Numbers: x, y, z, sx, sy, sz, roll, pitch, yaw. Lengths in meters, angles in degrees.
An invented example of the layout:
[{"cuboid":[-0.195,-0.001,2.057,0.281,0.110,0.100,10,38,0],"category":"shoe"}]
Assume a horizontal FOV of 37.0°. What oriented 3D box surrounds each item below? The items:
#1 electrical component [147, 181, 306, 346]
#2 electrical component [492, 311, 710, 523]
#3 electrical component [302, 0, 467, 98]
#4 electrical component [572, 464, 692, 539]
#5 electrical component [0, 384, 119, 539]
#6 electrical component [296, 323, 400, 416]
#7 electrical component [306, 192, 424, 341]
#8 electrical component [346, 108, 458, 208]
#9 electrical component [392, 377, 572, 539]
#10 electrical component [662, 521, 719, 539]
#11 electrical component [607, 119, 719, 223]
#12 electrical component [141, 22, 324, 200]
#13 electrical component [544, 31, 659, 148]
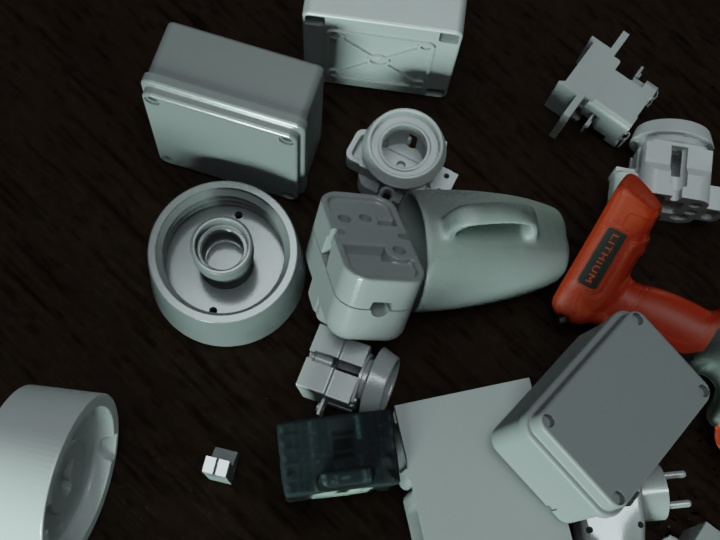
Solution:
[{"cuboid":[-0.090,-0.008,0.720,0.108,0.060,0.108,1,74,-2],"category":"electrical component"},{"cuboid":[0.146,0.087,0.647,0.078,0.057,0.113,48,62,1],"category":"electrical component"},{"cuboid":[0.016,-0.171,0.749,0.109,0.108,0.056,8,76,0],"category":"electrical component"},{"cuboid":[0.174,0.145,0.695,0.079,0.043,0.077,-5,74,-4],"category":"electrical component"},{"cuboid":[-0.197,0.122,0.656,0.060,0.108,0.108,12,73,7],"category":"electrical component"},{"cuboid":[-0.006,0.069,0.710,0.055,0.048,0.066,18,73,11],"category":"electrical component"},{"cuboid":[0.000,0.000,0.705,0.054,0.059,0.095,4,37,-20],"category":"electrical component"},{"cuboid":[0.030,-0.077,0.748,0.078,0.057,0.058,27,74,5],"category":"electrical component"},{"cuboid":[0.077,0.154,0.678,0.089,0.061,0.150,-11,74,-8],"category":"electrical component"},{"cuboid":[0.217,0.198,0.681,0.066,0.048,0.055,37,68,8],"category":"electrical component"},{"cuboid":[0.217,-0.070,0.754,0.078,0.058,0.057,9,76,1],"category":"electrical component"},{"cuboid":[-0.083,-0.104,0.724,0.109,0.108,0.056,17,71,2],"category":"electrical component"},{"cuboid":[0.176,-0.126,0.777,0.064,0.042,0.081,36,76,6],"category":"electrical component"}]
